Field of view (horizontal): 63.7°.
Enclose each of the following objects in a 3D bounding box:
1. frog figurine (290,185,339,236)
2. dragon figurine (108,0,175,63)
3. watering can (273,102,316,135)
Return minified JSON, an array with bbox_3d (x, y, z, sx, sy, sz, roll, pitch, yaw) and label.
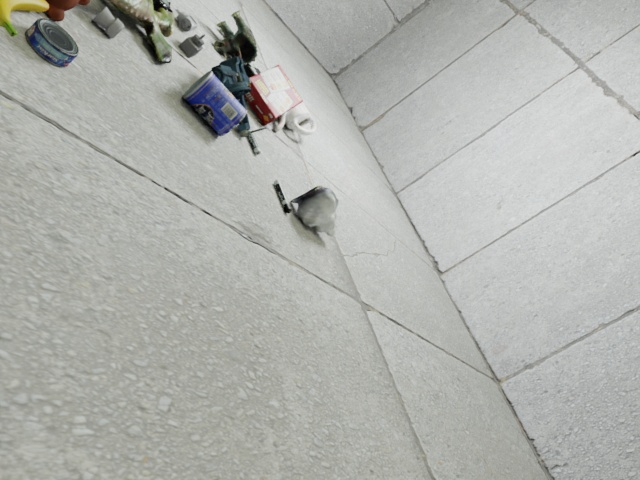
[{"bbox_3d":[0.005,-0.079,1.563,0.139,0.121,0.158,-35,100,-40],"label":"frog figurine"},{"bbox_3d":[-0.448,-0.563,1.311,0.239,0.121,0.419,55,15,-26],"label":"dragon figurine"},{"bbox_3d":[-0.127,-0.506,2.021,0.225,0.102,0.350,56,27,7],"label":"watering can"}]
